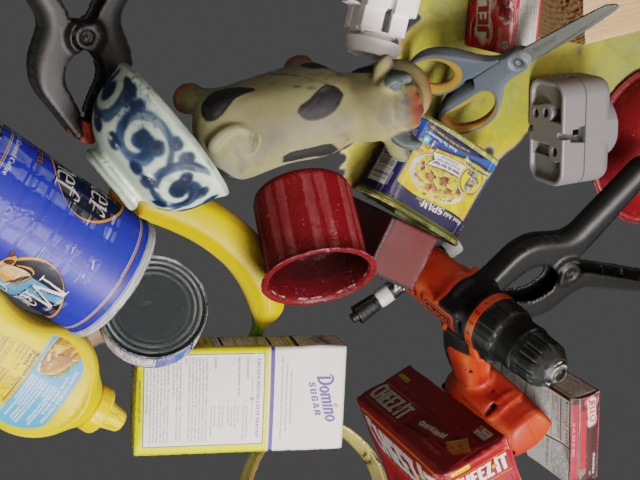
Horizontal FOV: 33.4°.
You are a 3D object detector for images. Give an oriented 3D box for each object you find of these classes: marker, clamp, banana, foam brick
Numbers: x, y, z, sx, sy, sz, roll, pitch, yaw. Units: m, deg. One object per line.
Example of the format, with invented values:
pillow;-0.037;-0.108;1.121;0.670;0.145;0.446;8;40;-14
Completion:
marker;0.077;0.037;0.964;0.121;0.020;0.020;-35;116;-11
clamp;0.235;0.027;1.009;0.210;0.036;0.164;-28;130;-2
clamp;-0.185;-0.157;0.778;0.120;0.039;0.171;3;105;-26
banana;-0.086;0.009;0.874;0.069;0.037;0.197;-44;117;-6
foam brick;0.051;0.002;0.909;0.051;0.078;0.053;23;95;-32

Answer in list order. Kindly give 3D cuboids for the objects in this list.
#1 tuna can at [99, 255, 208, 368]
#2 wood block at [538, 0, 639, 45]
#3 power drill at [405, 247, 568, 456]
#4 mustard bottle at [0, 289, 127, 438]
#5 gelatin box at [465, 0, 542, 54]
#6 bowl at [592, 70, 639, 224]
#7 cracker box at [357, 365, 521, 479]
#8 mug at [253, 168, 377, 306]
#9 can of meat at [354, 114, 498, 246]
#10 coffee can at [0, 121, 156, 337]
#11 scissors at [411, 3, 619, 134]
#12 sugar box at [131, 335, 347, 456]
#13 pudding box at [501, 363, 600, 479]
tuna can;-0.133;0.057;0.846;0.086;0.034;0.086;5;66;-11
wood block;0.287;-0.239;0.933;0.205;0.090;0.091;-17;111;-19
power drill;0.151;0.106;0.925;0.057;0.185;0.187;-34;135;-14
mustard bottle;-0.231;0.099;0.826;0.191;0.058;0.096;36;90;-28
gelatin box;0.154;-0.202;0.895;0.030;0.073;0.089;-3;107;-23
bowl;0.340;-0.087;1.022;0.161;0.055;0.162;-7;108;-22
cracker box;0.124;0.242;0.966;0.072;0.164;0.213;-29;115;-16
mug;-0.006;0.001;0.865;0.093;0.081;0.117;-15;152;6
can of meat;0.094;-0.055;0.923;0.102;0.058;0.084;29;90;-29
coffee can;-0.206;-0.007;0.780;0.140;0.103;0.103;37;89;-28
scissors;0.141;-0.153;0.861;0.096;0.202;0.016;32;54;-8
sugar box;-0.068;0.129;0.895;0.176;0.048;0.093;1;99;-15
pudding box;0.216;0.165;1.011;0.039;0.114;0.090;-11;110;-25
